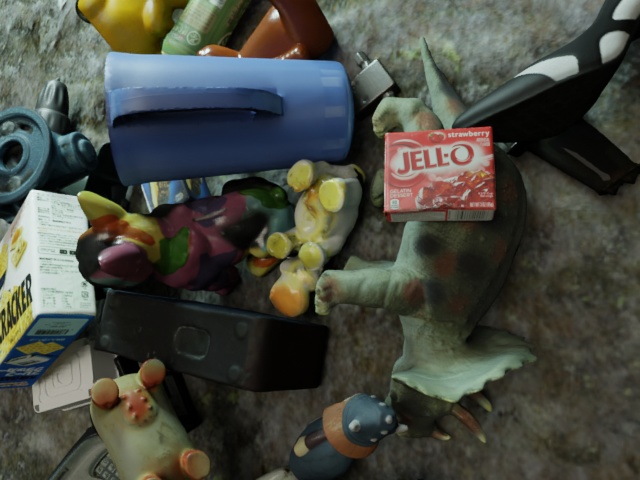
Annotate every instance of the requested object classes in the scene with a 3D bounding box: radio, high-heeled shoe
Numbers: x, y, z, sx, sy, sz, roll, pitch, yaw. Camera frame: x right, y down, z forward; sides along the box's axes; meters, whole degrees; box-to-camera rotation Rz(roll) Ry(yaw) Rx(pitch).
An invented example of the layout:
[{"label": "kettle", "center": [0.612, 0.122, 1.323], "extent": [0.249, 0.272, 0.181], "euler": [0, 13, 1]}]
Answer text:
[{"label": "radio", "center": [-0.120, 0.106, 0.583], "extent": [0.230, 0.131, 0.073], "euler": [4, 81, 27]}, {"label": "high-heeled shoe", "center": [0.218, -0.180, 0.473], "extent": [0.249, 0.086, 0.145], "euler": [-17, 64, 2]}]

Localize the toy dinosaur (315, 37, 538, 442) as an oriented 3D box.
[{"label": "toy dinosaur", "center": [0.121, -0.010, 0.501], "extent": [0.192, 0.131, 0.404], "euler": [16, 83, 15]}]

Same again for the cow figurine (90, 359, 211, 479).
[{"label": "cow figurine", "center": [-0.158, 0.223, 0.521], "extent": [0.195, 0.085, 0.127], "euler": [59, 145, 8]}]

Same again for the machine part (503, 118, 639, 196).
[{"label": "machine part", "center": [0.230, -0.091, 0.502], "extent": [0.084, 0.039, 0.139], "euler": [-47, 62, 1]}]

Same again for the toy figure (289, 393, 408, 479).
[{"label": "toy figure", "center": [0.020, 0.186, 0.512], "extent": [0.058, 0.064, 0.154], "euler": [56, 132, 22]}]

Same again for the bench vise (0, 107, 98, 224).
[{"label": "bench vise", "center": [-0.401, -0.093, 0.629], "extent": [0.224, 0.240, 0.129], "euler": [-7, 76, 14]}]

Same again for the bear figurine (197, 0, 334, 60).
[{"label": "bear figurine", "center": [-0.088, -0.229, 0.637], "extent": [0.196, 0.131, 0.120], "euler": [-27, 45, 15]}]

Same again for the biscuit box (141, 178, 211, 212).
[{"label": "biscuit box", "center": [-0.206, -0.113, 0.705], "extent": [0.059, 0.062, 0.203], "euler": [-32, 68, 16]}]

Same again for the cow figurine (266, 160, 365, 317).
[{"label": "cow figurine", "center": [-0.003, -0.002, 0.578], "extent": [0.068, 0.098, 0.167], "euler": [27, 112, 23]}]

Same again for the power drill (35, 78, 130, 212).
[{"label": "power drill", "center": [-0.358, -0.117, 0.772], "extent": [0.208, 0.086, 0.232], "euler": [15, 89, 24]}]

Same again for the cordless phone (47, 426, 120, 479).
[{"label": "cordless phone", "center": [-0.226, 0.313, 0.635], "extent": [0.184, 0.088, 0.146], "euler": [40, 98, 7]}]

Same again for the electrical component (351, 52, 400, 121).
[{"label": "electrical component", "center": [0.054, -0.168, 0.610], "extent": [0.063, 0.021, 0.094], "euler": [-37, 68, 16]}]

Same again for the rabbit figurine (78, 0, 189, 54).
[{"label": "rabbit figurine", "center": [-0.227, -0.328, 0.722], "extent": [0.173, 0.162, 0.122], "euler": [-33, 54, -2]}]

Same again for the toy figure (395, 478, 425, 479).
[{"label": "toy figure", "center": [0.038, 0.256, 0.482], "extent": [0.180, 0.089, 0.082], "euler": [1, 56, 6]}]

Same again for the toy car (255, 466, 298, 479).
[{"label": "toy car", "center": [-0.090, 0.316, 0.561], "extent": [0.202, 0.056, 0.074], "euler": [-39, 66, 5]}]

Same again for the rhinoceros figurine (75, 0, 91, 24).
[{"label": "rhinoceros figurine", "center": [-0.285, -0.393, 0.770], "extent": [0.190, 0.112, 0.073], "euler": [-51, 61, 18]}]

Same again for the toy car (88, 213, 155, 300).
[{"label": "toy car", "center": [-0.254, 0.020, 0.680], "extent": [0.162, 0.103, 0.109], "euler": [1, 83, 48]}]

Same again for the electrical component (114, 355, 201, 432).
[{"label": "electrical component", "center": [-0.201, 0.182, 0.643], "extent": [0.048, 0.074, 0.119], "euler": [-37, 64, 17]}]

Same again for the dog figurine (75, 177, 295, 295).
[{"label": "dog figurine", "center": [-0.142, -0.007, 0.568], "extent": [0.191, 0.219, 0.108], "euler": [-31, 72, 19]}]
